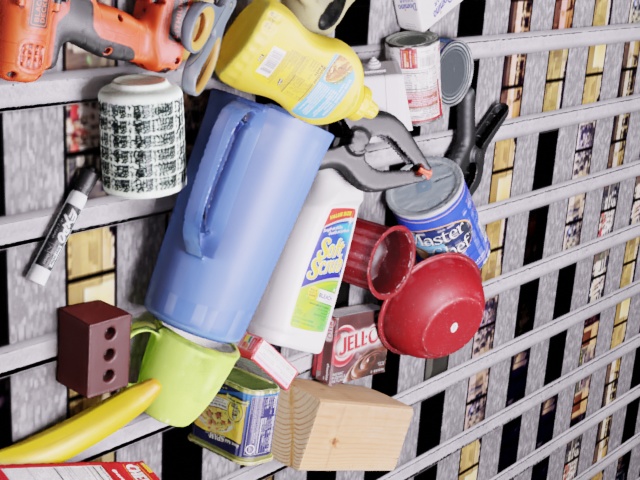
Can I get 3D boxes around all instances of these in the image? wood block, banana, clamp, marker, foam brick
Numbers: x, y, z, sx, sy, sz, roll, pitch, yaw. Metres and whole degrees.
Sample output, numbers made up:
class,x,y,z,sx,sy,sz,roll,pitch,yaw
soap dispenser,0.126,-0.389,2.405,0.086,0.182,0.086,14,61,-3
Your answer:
class,x,y,z,sx,sy,sz,roll,pitch,yaw
wood block,0.017,0.233,1.341,0.205,0.090,0.091,16,92,-52
banana,-0.243,0.190,1.030,0.197,0.070,0.037,-24,80,-35
clamp,0.213,-0.125,1.478,0.120,0.039,0.171,1,107,-45
clamp,0.029,-0.104,1.207,0.209,0.036,0.164,29,85,-21
marker,-0.238,-0.015,0.994,0.020,0.020,0.121,36,76,-50
foam brick,-0.219,0.104,1.037,0.052,0.051,0.078,-13,114,-47

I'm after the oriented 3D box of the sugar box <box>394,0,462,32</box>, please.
class,x,y,z,sx,sy,sz,roll,pitch,yaw
sugar box,0.119,-0.349,1.274,0.093,0.048,0.176,-42,136,-32

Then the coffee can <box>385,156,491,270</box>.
class,x,y,z,sx,sy,sz,roll,pitch,yaw
coffee can,0.156,-0.025,1.396,0.102,0.103,0.140,-53,138,-22

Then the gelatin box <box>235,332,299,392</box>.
class,x,y,z,sx,sy,sz,roll,pitch,yaw
gelatin box,-0.075,0.130,1.202,0.030,0.073,0.089,-60,140,-16

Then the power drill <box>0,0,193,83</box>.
class,x,y,z,sx,sy,sz,roll,pitch,yaw
power drill,-0.197,-0.224,0.934,0.187,0.057,0.184,-1,108,-47

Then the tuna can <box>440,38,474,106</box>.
class,x,y,z,sx,sy,sz,roll,pitch,yaw
tuna can,0.161,-0.218,1.383,0.085,0.034,0.086,-22,120,-44

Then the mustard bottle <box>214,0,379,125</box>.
class,x,y,z,sx,sy,sz,roll,pitch,yaw
mustard bottle,-0.012,-0.174,1.122,0.191,0.058,0.096,24,114,-35

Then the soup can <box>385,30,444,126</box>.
class,x,y,z,sx,sy,sz,roll,pitch,yaw
soup can,0.115,-0.199,1.308,0.068,0.069,0.102,-30,125,-40

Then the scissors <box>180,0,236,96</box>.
class,x,y,z,sx,sy,sz,roll,pitch,yaw
scissors,-0.096,-0.233,1.025,0.096,0.016,0.201,79,26,-65

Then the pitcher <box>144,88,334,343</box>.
class,x,y,z,sx,sy,sz,roll,pitch,yaw
pitcher,-0.092,-0.024,1.077,0.149,0.145,0.243,20,92,-30

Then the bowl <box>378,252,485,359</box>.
class,x,y,z,sx,sy,sz,roll,pitch,yaw
bowl,0.156,0.097,1.372,0.161,0.055,0.162,-18,130,-23

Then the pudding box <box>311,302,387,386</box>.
class,x,y,z,sx,sy,sz,roll,pitch,yaw
pudding box,0.041,0.132,1.370,0.113,0.039,0.090,-8,109,-49

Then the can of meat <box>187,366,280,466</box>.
class,x,y,z,sx,sy,sz,roll,pitch,yaw
can of meat,-0.095,0.191,1.182,0.057,0.102,0.084,-1,103,-49

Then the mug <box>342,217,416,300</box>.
class,x,y,z,sx,sy,sz,roll,pitch,yaw
mug,0.066,0.013,1.319,0.117,0.082,0.093,-34,128,-38

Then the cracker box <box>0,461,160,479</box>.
class,x,y,z,sx,sy,sz,roll,pitch,yaw
cracker box,-0.265,0.292,1.014,0.213,0.072,0.164,13,112,-52

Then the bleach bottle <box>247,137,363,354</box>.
class,x,y,z,sx,sy,sz,roll,pitch,yaw
bleach bottle,-0.008,0.002,1.244,0.102,0.068,0.251,19,86,-49
